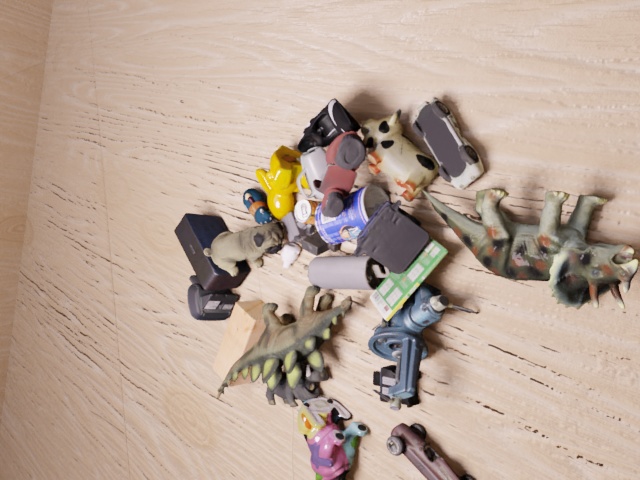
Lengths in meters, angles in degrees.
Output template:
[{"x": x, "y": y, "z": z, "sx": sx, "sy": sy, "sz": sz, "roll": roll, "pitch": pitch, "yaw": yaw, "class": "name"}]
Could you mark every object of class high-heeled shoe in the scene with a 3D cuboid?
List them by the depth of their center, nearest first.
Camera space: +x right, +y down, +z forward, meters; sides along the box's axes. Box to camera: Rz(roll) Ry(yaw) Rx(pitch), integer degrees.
[{"x": 0.007, "y": -0.237, "z": 1.200, "sx": 0.145, "sy": 0.086, "sz": 0.249, "roll": -43, "pitch": 14, "yaw": 9, "class": "high-heeled shoe"}]

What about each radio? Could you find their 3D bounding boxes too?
[{"x": -0.298, "y": 0.030, "z": 1.494, "sx": 0.073, "sy": 0.131, "sz": 0.230, "roll": -50, "pitch": 58, "yaw": 29, "class": "radio"}]

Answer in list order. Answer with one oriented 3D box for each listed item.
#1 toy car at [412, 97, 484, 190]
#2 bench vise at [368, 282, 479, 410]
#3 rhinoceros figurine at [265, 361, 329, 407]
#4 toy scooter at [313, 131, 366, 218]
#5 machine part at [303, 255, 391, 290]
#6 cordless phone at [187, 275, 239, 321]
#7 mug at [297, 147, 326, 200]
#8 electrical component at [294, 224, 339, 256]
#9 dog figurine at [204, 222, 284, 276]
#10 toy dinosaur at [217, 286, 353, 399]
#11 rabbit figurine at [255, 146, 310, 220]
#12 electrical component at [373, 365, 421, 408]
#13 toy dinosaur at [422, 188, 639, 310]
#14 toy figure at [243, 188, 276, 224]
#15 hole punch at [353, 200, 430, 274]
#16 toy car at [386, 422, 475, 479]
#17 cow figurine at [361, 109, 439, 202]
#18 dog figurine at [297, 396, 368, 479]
[{"x": 0.249, "y": -0.192, "z": 1.058, "sx": 0.073, "sy": 0.056, "sz": 0.202, "roll": -45, "pitch": 59, "yaw": 38, "class": "toy car"}, {"x": 0.173, "y": 0.205, "z": 1.037, "sx": 0.224, "sy": 0.128, "sz": 0.241, "roll": -31, "pitch": 34, "yaw": 45, "class": "bench vise"}, {"x": -0.055, "y": 0.348, "z": 1.306, "sx": 0.190, "sy": 0.073, "sz": 0.112, "roll": -22, "pitch": 63, "yaw": 41, "class": "rhinoceros figurine"}, {"x": 0.033, "y": -0.141, "z": 1.135, "sx": 0.135, "sy": 0.075, "sz": 0.183, "roll": -141, "pitch": 67, "yaw": -72, "class": "toy scooter"}, {"x": 0.058, "y": 0.074, "z": 1.205, "sx": 0.243, "sy": 0.079, "sz": 0.079, "roll": -3, "pitch": 86, "yaw": 41, "class": "machine part"}, {"x": -0.332, "y": 0.144, "z": 1.508, "sx": 0.184, "sy": 0.146, "sz": 0.088, "roll": 36, "pitch": 105, "yaw": 34, "class": "cordless phone"}, {"x": -0.009, "y": -0.152, "z": 1.230, "sx": 0.107, "sy": 0.109, "sz": 0.081, "roll": 64, "pitch": 163, "yaw": -19, "class": "mug"}, {"x": -0.002, "y": -0.003, "z": 1.271, "sx": 0.102, "sy": 0.078, "sz": 0.045, "roll": 32, "pitch": 130, "yaw": 40, "class": "electrical component"}, {"x": -0.191, "y": 0.008, "z": 1.347, "sx": 0.121, "sy": 0.172, "sz": 0.190, "roll": 69, "pitch": 155, "yaw": 8, "class": "dog figurine"}, {"x": -0.092, "y": 0.247, "z": 1.268, "sx": 0.471, "sy": 0.105, "sz": 0.199, "roll": -33, "pitch": 42, "yaw": 35, "class": "toy dinosaur"}, {"x": -0.097, "y": -0.135, "z": 1.335, "sx": 0.163, "sy": 0.122, "sz": 0.173, "roll": 42, "pitch": 134, "yaw": 38, "class": "rabbit figurine"}, {"x": 0.152, "y": 0.301, "z": 1.131, "sx": 0.119, "sy": 0.047, "sz": 0.074, "roll": 6, "pitch": 92, "yaw": 41, "class": "electrical component"}, {"x": 0.348, "y": 0.008, "z": 0.924, "sx": 0.405, "sy": 0.131, "sz": 0.192, "roll": 8, "pitch": 93, "yaw": 48, "class": "toy dinosaur"}, {"x": -0.161, "y": -0.082, "z": 1.405, "sx": 0.057, "sy": 0.064, "sz": 0.155, "roll": -67, "pitch": 32, "yaw": 24, "class": "toy figure"}, {"x": 0.144, "y": -0.011, "z": 1.088, "sx": 0.116, "sy": 0.092, "sz": 0.142, "roll": 35, "pitch": 107, "yaw": -10, "class": "hole punch"}, {"x": 0.218, "y": 0.431, "z": 1.035, "sx": 0.202, "sy": 0.089, "sz": 0.053, "roll": 40, "pitch": 118, "yaw": 38, "class": "toy car"}, {"x": 0.160, "y": -0.184, "z": 1.107, "sx": 0.127, "sy": 0.085, "sz": 0.195, "roll": -41, "pitch": 68, "yaw": -14, "class": "cow figurine"}, {"x": 0.008, "y": 0.492, "z": 1.217, "sx": 0.192, "sy": 0.108, "sz": 0.219, "roll": 31, "pitch": 111, "yaw": 38, "class": "dog figurine"}]
